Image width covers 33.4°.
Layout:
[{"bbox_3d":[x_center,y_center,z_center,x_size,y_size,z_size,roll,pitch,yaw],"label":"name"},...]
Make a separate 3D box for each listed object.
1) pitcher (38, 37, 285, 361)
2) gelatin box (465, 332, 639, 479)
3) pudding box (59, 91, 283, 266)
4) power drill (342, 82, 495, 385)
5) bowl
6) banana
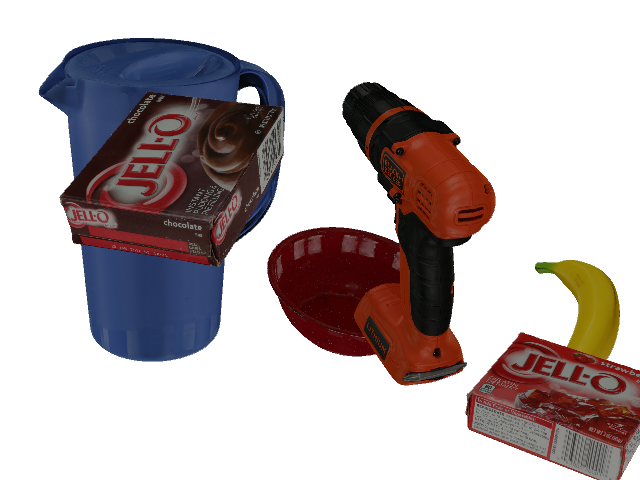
[{"bbox_3d":[-0.122,-0.032,0.848,0.149,0.243,0.144,12,27,18],"label":"pitcher"},{"bbox_3d":[0.136,0.090,0.594,0.089,0.030,0.073,18,32,28],"label":"gelatin box"},{"bbox_3d":[-0.079,-0.038,0.602,0.090,0.039,0.113,9,39,16],"label":"pudding box"},{"bbox_3d":[0.060,-0.005,0.773,0.057,0.188,0.184,-11,34,-16],"label":"power drill"},{"bbox_3d":[0.027,0.055,0.972,0.162,0.055,0.162,9,34,-6],"label":"bowl"},{"bbox_3d":[0.247,0.070,0.998,0.070,0.037,0.197,-26,24,18],"label":"banana"}]
